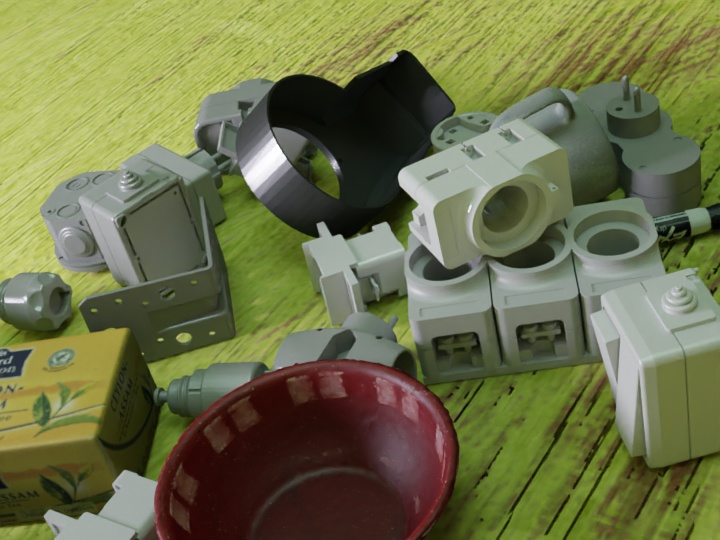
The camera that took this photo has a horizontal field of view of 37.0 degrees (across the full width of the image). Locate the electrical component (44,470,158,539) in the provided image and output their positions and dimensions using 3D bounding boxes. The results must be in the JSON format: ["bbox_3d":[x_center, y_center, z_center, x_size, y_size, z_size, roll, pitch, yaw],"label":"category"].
[{"bbox_3d":[-0.126,0.146,0.585,0.081,0.042,0.063,11,43,30],"label":"electrical component"}]

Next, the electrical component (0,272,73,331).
[{"bbox_3d":[-0.246,0.023,0.788,0.062,0.043,0.043,0,39,22],"label":"electrical component"}]

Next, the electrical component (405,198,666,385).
[{"bbox_3d":[0.107,0.009,0.664,0.150,0.061,0.089,-9,37,9],"label":"electrical component"}]

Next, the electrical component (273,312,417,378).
[{"bbox_3d":[-0.002,0.053,0.661,0.077,0.043,0.079,6,41,27],"label":"electrical component"}]

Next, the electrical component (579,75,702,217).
[{"bbox_3d":[0.196,-0.102,0.767,0.052,0.073,0.138,-17,36,-3],"label":"electrical component"}]

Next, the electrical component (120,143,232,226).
[{"bbox_3d":[-0.137,-0.073,0.871,0.076,0.047,0.083,-36,41,-26],"label":"electrical component"}]

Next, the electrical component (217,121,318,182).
[{"bbox_3d":[-0.069,-0.100,0.858,0.081,0.063,0.042,23,32,-18],"label":"electrical component"}]

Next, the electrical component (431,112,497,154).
[{"bbox_3d":[0.084,-0.084,0.806,0.055,0.047,0.055,-10,37,7],"label":"electrical component"}]

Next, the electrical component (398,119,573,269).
[{"bbox_3d":[0.078,-0.045,0.647,0.089,0.050,0.055,-24,37,-12],"label":"electrical component"}]

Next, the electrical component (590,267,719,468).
[{"bbox_3d":[0.160,0.048,0.565,0.061,0.096,0.061,-16,36,0],"label":"electrical component"}]

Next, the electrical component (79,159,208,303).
[{"bbox_3d":[-0.160,-0.035,0.788,0.062,0.096,0.061,-37,42,-27],"label":"electrical component"}]

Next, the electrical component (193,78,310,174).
[{"bbox_3d":[-0.088,-0.125,0.915,0.095,0.053,0.059,-9,37,8],"label":"electrical component"}]

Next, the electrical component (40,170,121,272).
[{"bbox_3d":[-0.208,-0.039,0.848,0.080,0.051,0.080,-10,37,7],"label":"electrical component"}]

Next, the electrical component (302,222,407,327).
[{"bbox_3d":[0.000,0.000,0.731,0.064,0.042,0.081,-19,37,-8],"label":"electrical component"}]

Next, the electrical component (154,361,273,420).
[{"bbox_3d":[-0.089,0.077,0.662,0.078,0.040,0.040,-3,38,16],"label":"electrical component"}]
